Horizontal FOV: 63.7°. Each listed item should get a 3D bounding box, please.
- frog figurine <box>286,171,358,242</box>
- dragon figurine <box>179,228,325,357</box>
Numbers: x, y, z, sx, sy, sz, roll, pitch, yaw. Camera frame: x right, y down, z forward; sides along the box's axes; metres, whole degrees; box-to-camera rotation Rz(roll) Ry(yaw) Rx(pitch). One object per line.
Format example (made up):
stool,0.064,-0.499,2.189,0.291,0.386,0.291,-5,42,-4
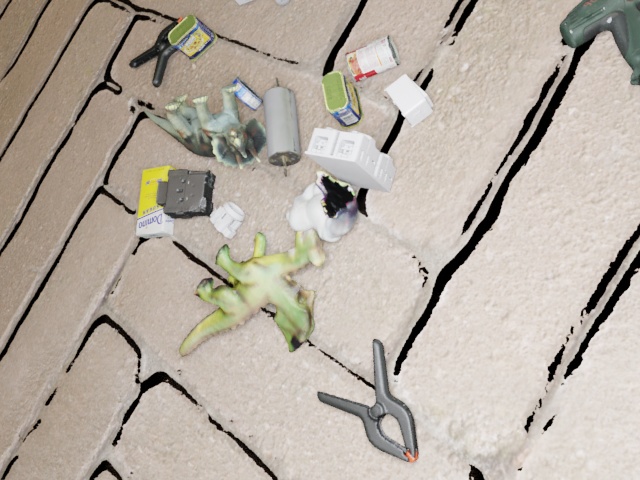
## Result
frog figurine,0.003,-0.054,1.072,0.139,0.123,0.156,63,143,18
dragon figurine,-0.124,0.137,1.073,0.245,0.122,0.407,34,103,23
